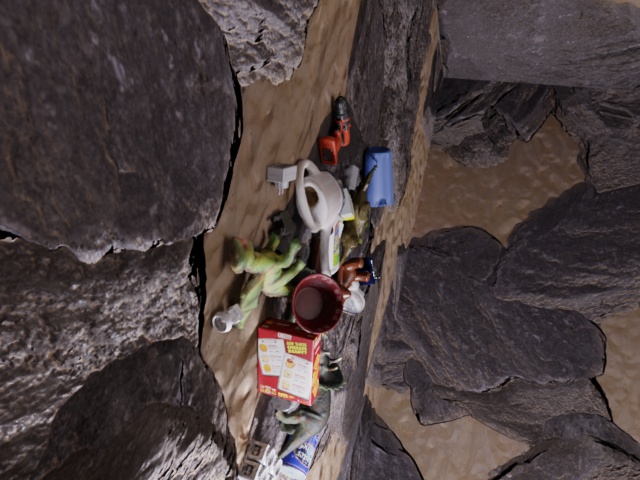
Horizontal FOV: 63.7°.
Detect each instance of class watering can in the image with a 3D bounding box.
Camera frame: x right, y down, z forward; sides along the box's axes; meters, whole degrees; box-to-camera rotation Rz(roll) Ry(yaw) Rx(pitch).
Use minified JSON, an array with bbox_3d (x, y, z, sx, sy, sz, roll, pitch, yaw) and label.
[{"bbox_3d":[0.005,-0.077,1.534,0.227,0.103,0.344,-37,115,-61],"label":"watering can"}]

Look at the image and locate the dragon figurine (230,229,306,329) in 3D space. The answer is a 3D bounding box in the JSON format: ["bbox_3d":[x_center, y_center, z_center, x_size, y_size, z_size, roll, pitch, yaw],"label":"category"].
[{"bbox_3d":[-0.147,0.117,1.290,0.247,0.123,0.400,-47,149,-30],"label":"dragon figurine"}]

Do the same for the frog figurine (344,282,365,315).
[{"bbox_3d":[0.135,0.218,2.097,0.137,0.124,0.159,14,98,-52],"label":"frog figurine"}]
